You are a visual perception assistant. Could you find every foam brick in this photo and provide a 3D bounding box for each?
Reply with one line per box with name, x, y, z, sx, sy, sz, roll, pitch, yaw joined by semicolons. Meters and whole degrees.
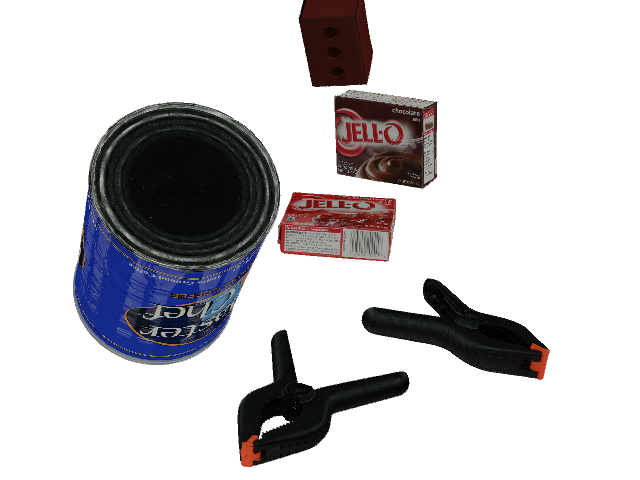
foam brick;0.015;-0.183;0.957;0.053;0.051;0.078;-1;-43;12

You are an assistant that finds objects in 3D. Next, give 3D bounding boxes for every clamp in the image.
clamp;0.137;0.081;1.001;0.172;0.039;0.120;20;32;24
clamp;-0.011;0.166;1.089;0.165;0.036;0.209;12;29;19

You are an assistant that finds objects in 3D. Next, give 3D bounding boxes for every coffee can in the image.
coffee can;-0.088;0.001;0.623;0.102;0.103;0.140;0;-27;-17

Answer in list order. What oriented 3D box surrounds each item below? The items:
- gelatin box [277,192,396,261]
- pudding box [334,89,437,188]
gelatin box;0.015;-0.013;0.865;0.089;0.030;0.073;5;22;6
pudding box;0.070;-0.111;1.155;0.114;0.090;0.039;11;28;29
